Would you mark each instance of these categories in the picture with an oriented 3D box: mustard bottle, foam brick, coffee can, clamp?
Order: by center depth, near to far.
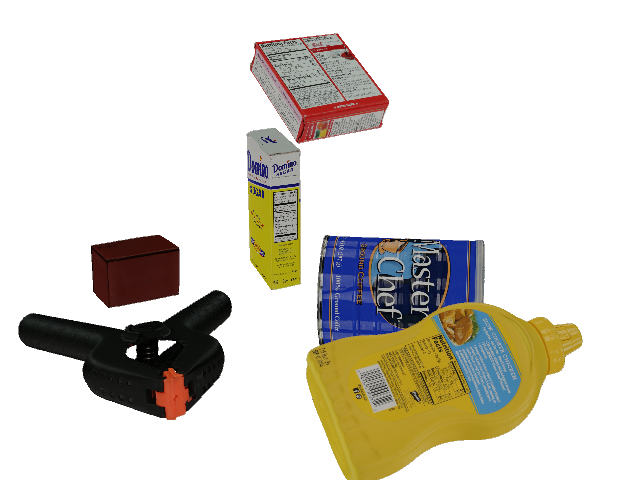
[{"bbox_3d":[0.093,0.094,0.739,0.191,0.096,0.058,-17,-31,-11],"label":"mustard bottle"},{"bbox_3d":[-0.114,0.075,0.756,0.164,0.036,0.210,-9,14,-24],"label":"clamp"},{"bbox_3d":[0.073,0.048,0.946,0.140,0.103,0.102,2,0,7],"label":"coffee can"},{"bbox_3d":[-0.188,0.030,1.084,0.078,0.051,0.053,-10,21,-27],"label":"foam brick"}]

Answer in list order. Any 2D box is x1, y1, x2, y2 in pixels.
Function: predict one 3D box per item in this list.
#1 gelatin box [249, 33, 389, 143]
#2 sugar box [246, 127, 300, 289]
[{"bbox_3d":[-0.002,-0.116,0.803,0.073,0.089,0.030,-13,-38,-27],"label":"gelatin box"},{"bbox_3d":[-0.057,-0.039,1.296,0.048,0.176,0.093,-11,26,-18],"label":"sugar box"}]
